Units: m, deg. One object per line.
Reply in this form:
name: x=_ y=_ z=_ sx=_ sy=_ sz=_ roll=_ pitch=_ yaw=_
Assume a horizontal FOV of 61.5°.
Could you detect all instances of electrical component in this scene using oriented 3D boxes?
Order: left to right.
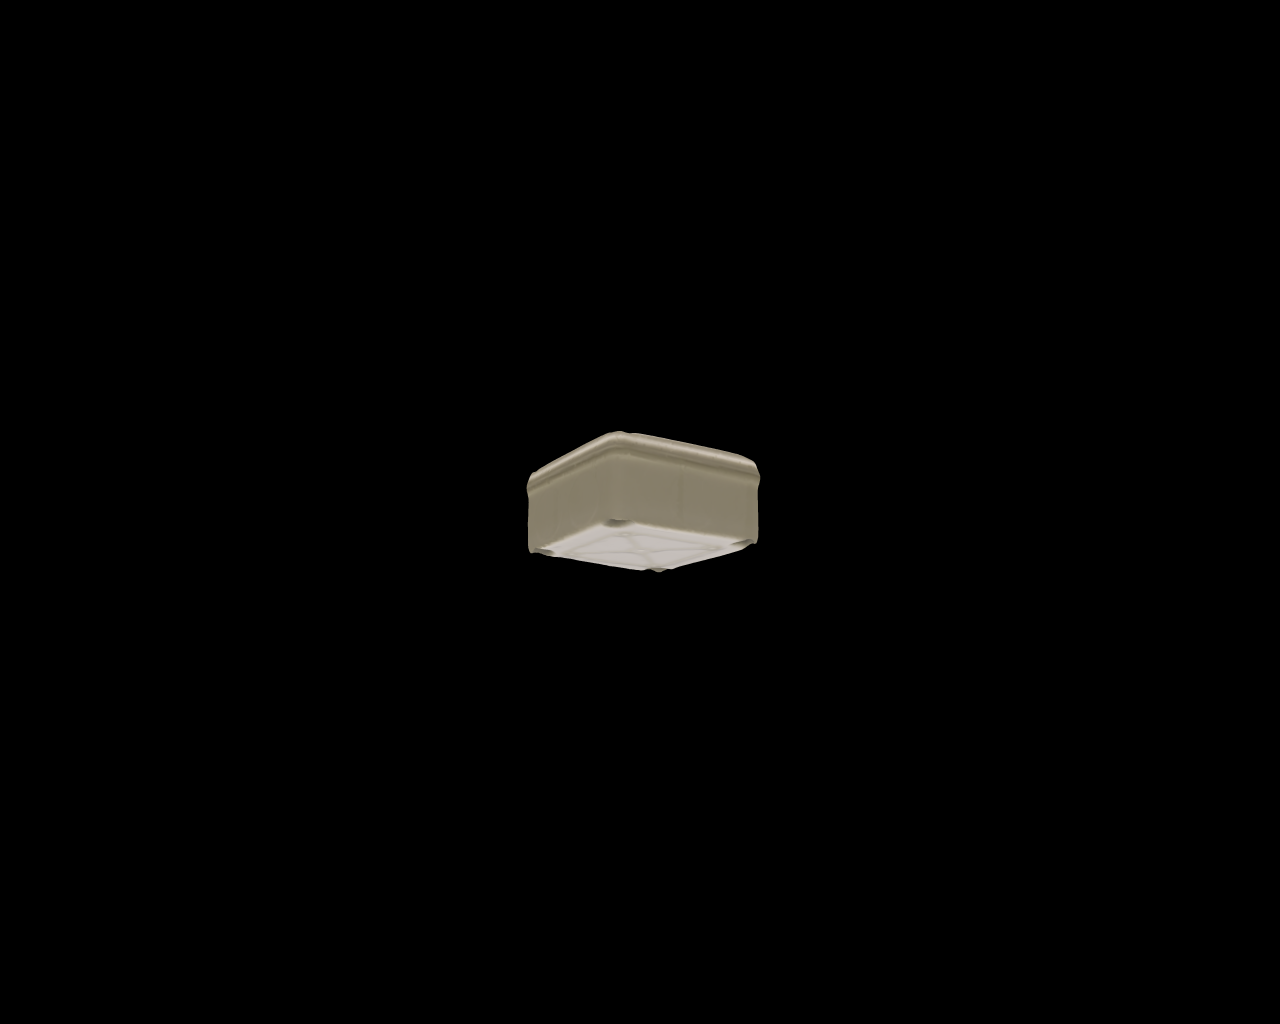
electrical component: x=0.001 y=-0.003 z=0.650 sx=0.109 sy=0.056 sz=0.108 roll=10 pitch=-18 yaw=-33
